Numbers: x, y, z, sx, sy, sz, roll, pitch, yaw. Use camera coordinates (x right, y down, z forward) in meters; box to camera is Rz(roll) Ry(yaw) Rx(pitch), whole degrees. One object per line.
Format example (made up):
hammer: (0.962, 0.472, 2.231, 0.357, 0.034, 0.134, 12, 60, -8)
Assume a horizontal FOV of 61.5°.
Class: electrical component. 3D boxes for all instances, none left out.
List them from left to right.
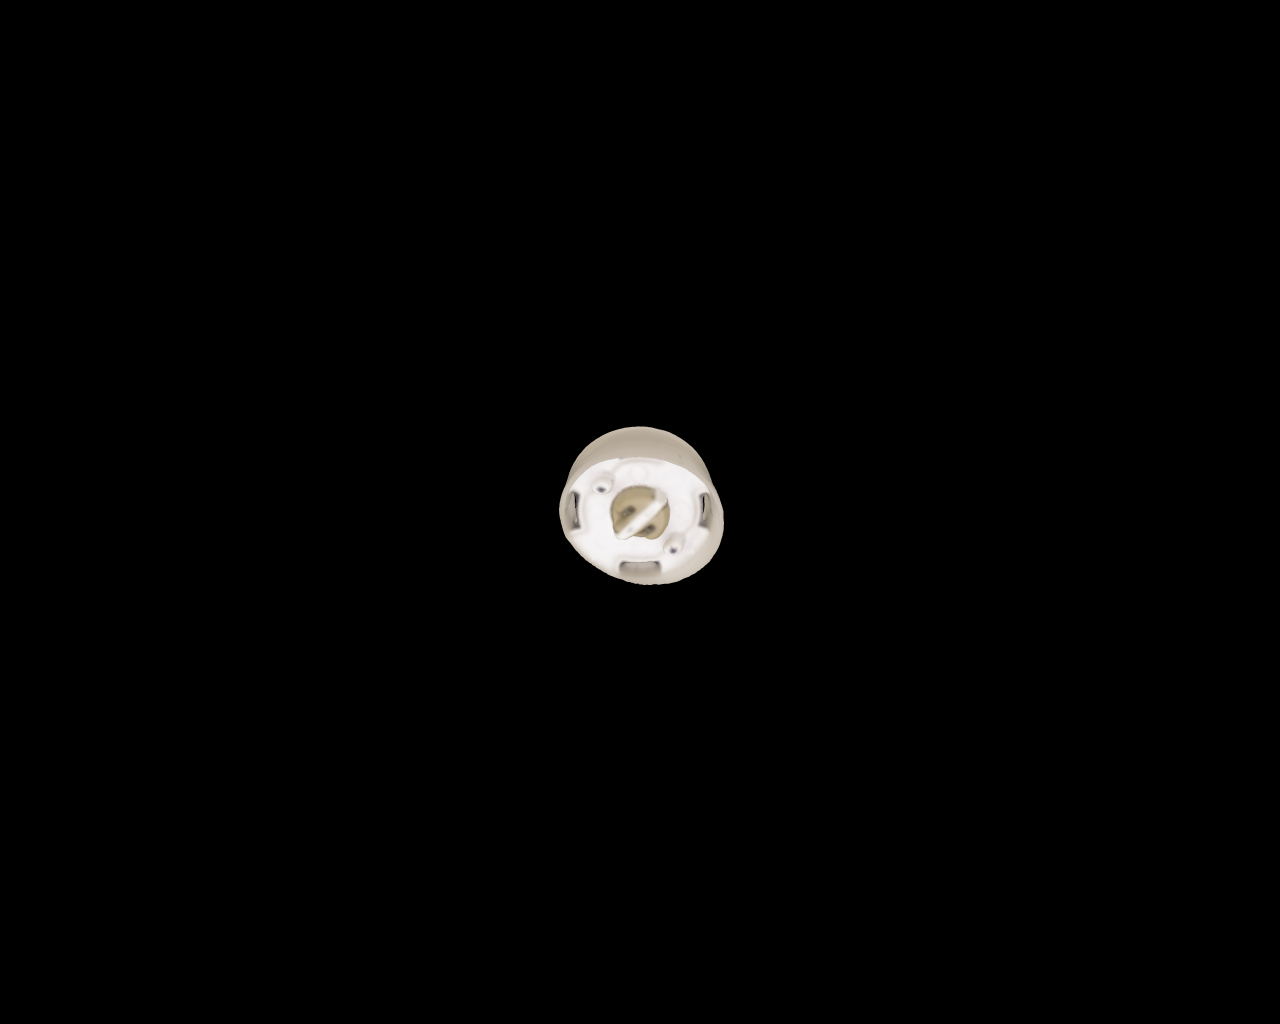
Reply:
electrical component: (0.001, -0.003, 0.650, 0.099, 0.099, 0.064, 0, 29, 0)
